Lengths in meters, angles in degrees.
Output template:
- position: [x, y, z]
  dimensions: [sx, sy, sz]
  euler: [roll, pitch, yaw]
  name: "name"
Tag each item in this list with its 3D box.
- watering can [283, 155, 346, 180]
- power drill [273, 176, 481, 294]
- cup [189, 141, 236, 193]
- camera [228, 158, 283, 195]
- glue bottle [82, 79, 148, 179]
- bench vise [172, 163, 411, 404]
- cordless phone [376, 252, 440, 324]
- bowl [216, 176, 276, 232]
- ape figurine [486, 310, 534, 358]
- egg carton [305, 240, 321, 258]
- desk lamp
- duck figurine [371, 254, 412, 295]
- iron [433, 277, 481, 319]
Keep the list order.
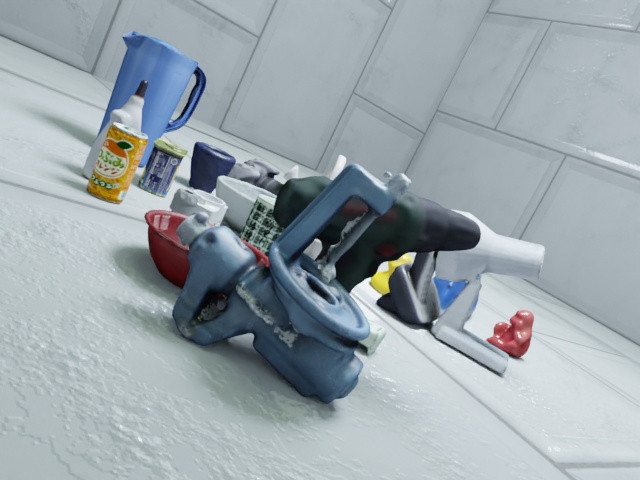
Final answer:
- position: [0.000, -0.106, 1.294]
  dimensions: [0.173, 0.194, 0.100]
  euler: [21, 11, -27]
  name: "watering can"
- position: [0.041, 0.035, 0.617]
  dimensions: [0.230, 0.208, 0.075]
  euler: [22, 10, -22]
  name: "power drill"
- position: [-0.229, -0.146, 1.201]
  dimensions: [0.091, 0.095, 0.118]
  euler: [28, 10, 12]
  name: "cup"
- position: [-0.132, -0.125, 1.327]
  dimensions: [0.136, 0.101, 0.143]
  euler: [30, 10, 19]
  name: "camera"
- position: [-0.307, -0.170, 0.895]
  dimensions: [0.037, 0.173, 0.078]
  euler: [29, 10, 18]
  name: "glue bottle"
- position: [-0.026, 0.016, 0.512]
  dimensions: [0.208, 0.220, 0.121]
  euler: [24, 10, -10]
  name: "bench vise"
- position: [0.190, 0.050, 0.991]
  dimensions: [0.094, 0.185, 0.148]
  euler: [30, 10, 23]
  name: "cordless phone"
- position: [-0.120, -0.048, 1.031]
  dimensions: [0.167, 0.075, 0.167]
  euler: [26, 10, -4]
  name: "bowl"
- position: [0.376, 0.174, 1.098]
  dimensions: [0.076, 0.092, 0.078]
  euler: [26, 10, -3]
  name: "ape figurine"
- position: [0.010, 0.004, 1.111]
  dimensions: [0.107, 0.069, 0.151]
  euler: [30, 10, 20]
  name: "egg carton"
- position: [0.268, 0.077, 0.966]
  dimensions: [0.203, 0.213, 0.118]
  euler: [29, 10, 17]
  name: "desk lamp"
- position: [0.148, 0.063, 1.109]
  dimensions: [0.077, 0.086, 0.104]
  euler: [27, 10, 2]
  name: "duck figurine"
- position: [0.291, 0.084, 1.207]
  dimensions: [0.118, 0.141, 0.259]
  euler: [29, 10, 17]
  name: "iron"
